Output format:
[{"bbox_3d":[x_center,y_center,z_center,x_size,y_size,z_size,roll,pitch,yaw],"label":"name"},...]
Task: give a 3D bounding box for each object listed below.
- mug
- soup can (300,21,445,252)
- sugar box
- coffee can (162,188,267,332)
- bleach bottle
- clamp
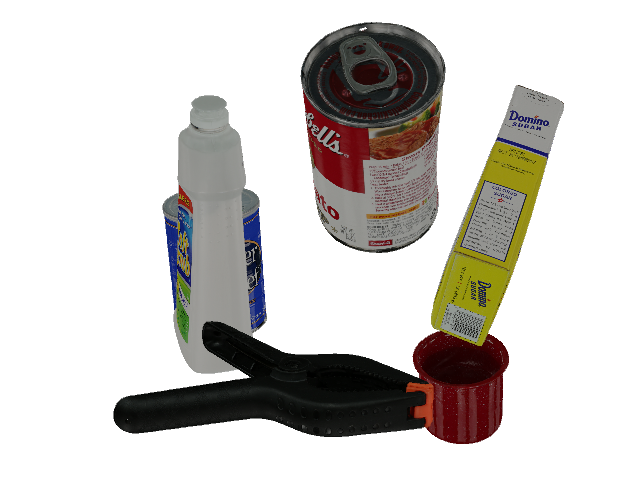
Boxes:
[{"bbox_3d":[0.144,0.140,1.067,0.093,0.081,0.117,8,35,21],"label":"mug"},{"bbox_3d":[0.028,-0.050,0.539,0.068,0.068,0.102,0,-36,5],"label":"soup can"},{"bbox_3d":[0.130,-0.020,0.773,0.048,0.176,0.093,21,-37,10],"label":"sugar box"},{"bbox_3d":[-0.113,0.023,1.154,0.103,0.140,0.103,-2,23,1],"label":"coffee can"},{"bbox_3d":[-0.095,-0.009,0.924,0.068,0.251,0.103,-7,35,-14],"label":"bleach bottle"},{"bbox_3d":[-0.023,0.101,0.766,0.210,0.036,0.164,3,18,10],"label":"clamp"}]
